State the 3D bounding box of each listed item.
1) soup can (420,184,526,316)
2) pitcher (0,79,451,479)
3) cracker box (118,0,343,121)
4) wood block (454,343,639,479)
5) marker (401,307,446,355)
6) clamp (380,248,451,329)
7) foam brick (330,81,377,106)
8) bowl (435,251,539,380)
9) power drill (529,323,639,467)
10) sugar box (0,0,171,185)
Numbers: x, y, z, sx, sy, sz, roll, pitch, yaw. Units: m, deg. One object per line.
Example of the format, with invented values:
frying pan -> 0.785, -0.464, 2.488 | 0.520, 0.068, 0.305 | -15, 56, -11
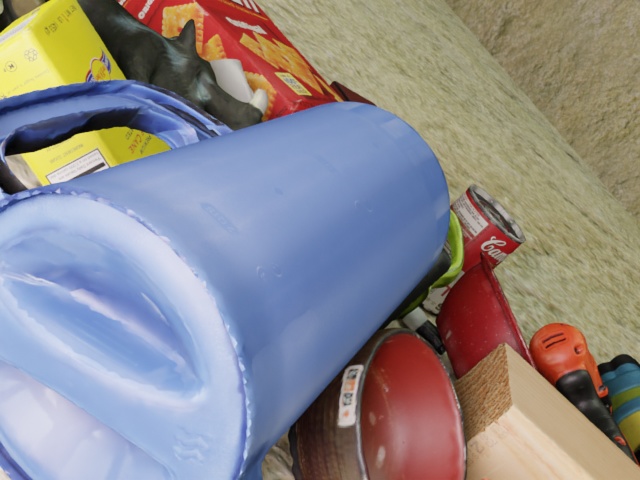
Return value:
soup can -> 0.120, 0.010, 0.936 | 0.068, 0.102, 0.068 | 40, 19, -17
pitcher -> -0.038, 0.004, 0.467 | 0.145, 0.149, 0.242 | 10, 21, 24
cracker box -> -0.069, -0.155, 0.931 | 0.214, 0.072, 0.164 | 51, 18, 18
wood block -> 0.159, 0.177, 0.682 | 0.206, 0.090, 0.090 | 43, 18, -10
marker -> 0.060, 0.045, 0.864 | 0.121, 0.020, 0.020 | 48, 18, 9
clamp -> 0.015, 0.070, 0.630 | 0.039, 0.120, 0.171 | 17, 20, 40
foam brick -> 0.031, -0.119, 1.103 | 0.078, 0.053, 0.051 | 22, 29, -52
bowl -> 0.128, 0.093, 0.800 | 0.162, 0.055, 0.162 | -22, 90, -85
power drill -> 0.228, 0.178, 0.843 | 0.184, 0.057, 0.188 | 57, 9, -44
sugar box -> -0.105, -0.035, 0.554 | 0.176, 0.048, 0.093 | 56, 14, -21
